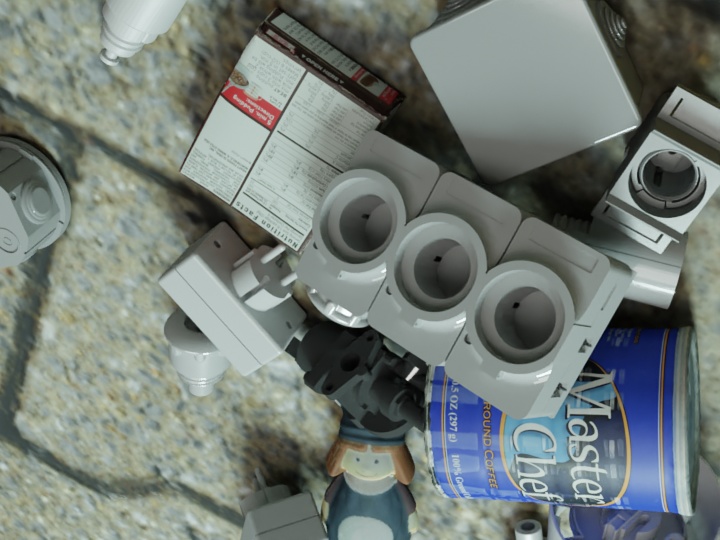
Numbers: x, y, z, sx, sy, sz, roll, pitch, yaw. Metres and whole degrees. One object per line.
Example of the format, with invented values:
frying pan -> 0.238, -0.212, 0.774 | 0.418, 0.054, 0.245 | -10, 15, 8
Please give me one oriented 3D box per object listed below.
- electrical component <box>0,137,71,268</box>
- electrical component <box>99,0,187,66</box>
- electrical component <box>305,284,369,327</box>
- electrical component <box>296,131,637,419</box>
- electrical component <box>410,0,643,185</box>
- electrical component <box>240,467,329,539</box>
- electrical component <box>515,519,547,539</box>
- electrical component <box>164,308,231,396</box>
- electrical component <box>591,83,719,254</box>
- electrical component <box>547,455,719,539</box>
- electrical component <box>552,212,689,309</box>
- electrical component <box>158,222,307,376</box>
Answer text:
electrical component -> -0.235, -0.042, 0.702 | 0.080, 0.051, 0.080 | 9, 122, 15
electrical component -> -0.125, -0.147, 0.605 | 0.040, 0.040, 0.078 | 39, 124, -5
electrical component -> 0.000, 0.000, 0.644 | 0.048, 0.048, 0.062 | 33, 116, -1
electrical component -> 0.051, 0.001, 0.560 | 0.150, 0.062, 0.089 | 32, 99, 26
electrical component -> 0.088, -0.103, 0.547 | 0.100, 0.048, 0.099 | -21, 110, 29
electrical component -> -0.062, 0.177, 0.762 | 0.083, 0.047, 0.075 | 108, 144, -56
electrical component -> 0.116, 0.197, 0.717 | 0.048, 0.048, 0.062 | -2, 112, 21
electrical component -> -0.106, 0.057, 0.717 | 0.048, 0.048, 0.062 | 16, 130, 11
electrical component -> 0.157, -0.054, 0.541 | 0.042, 0.063, 0.081 | 30, 125, 2
electrical component -> 0.161, 0.150, 0.643 | 0.099, 0.099, 0.064 | 13, 129, 13
electrical component -> 0.133, -0.010, 0.588 | 0.081, 0.043, 0.043 | 15, 123, 12
electrical component -> -0.066, 0.009, 0.672 | 0.076, 0.047, 0.083 | -33, 104, 32
